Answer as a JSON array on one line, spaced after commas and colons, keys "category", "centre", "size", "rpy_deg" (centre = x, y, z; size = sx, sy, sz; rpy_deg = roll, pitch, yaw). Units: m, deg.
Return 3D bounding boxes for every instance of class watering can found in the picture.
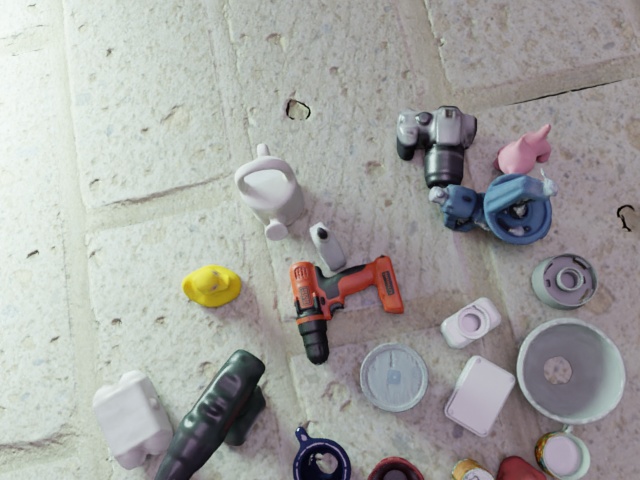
[{"category": "watering can", "centre": [-0.084, -0.086, 0.987], "size": [0.101, 0.194, 0.172], "rpy_deg": [-33, 76, -3]}]

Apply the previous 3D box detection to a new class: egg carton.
[{"category": "egg carton", "centre": [-0.318, 0.306, 0.980], "size": [0.107, 0.069, 0.150], "rpy_deg": [-31, 76, -2]}]

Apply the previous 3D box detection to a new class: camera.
[{"category": "camera", "centre": [0.207, -0.164, 1.027], "size": [0.143, 0.101, 0.137], "rpy_deg": [3, 77, 6]}]

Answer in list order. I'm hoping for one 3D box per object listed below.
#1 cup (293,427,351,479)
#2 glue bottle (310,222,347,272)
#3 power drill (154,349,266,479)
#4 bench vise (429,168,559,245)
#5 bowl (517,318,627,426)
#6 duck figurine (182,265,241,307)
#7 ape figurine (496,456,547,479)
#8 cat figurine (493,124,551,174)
[{"category": "cup", "centre": [-0.001, 0.353, 0.926], "size": [0.092, 0.095, 0.117], "rpy_deg": [-34, 76, -3]}, {"category": "glue bottle", "centre": [0.009, 0.003, 0.968], "size": [0.037, 0.173, 0.078], "rpy_deg": [-33, 76, -3]}, {"category": "power drill", "centre": [-0.156, 0.283, 0.899], "size": [0.075, 0.208, 0.230], "rpy_deg": [28, 81, 12]}, {"category": "bench vise", "centre": [0.288, -0.052, 0.931], "size": [0.207, 0.220, 0.121], "rpy_deg": [-6, 76, 4]}, {"category": "bowl", "centre": [0.399, 0.213, 0.932], "size": [0.167, 0.075, 0.167], "rpy_deg": [-1, 77, 5]}, {"category": "duck figurine", "centre": [-0.199, 0.077, 1.015], "size": [0.104, 0.086, 0.077], "rpy_deg": [-1, 76, 5]}, {"category": "ape figurine", "centre": [0.316, 0.379, 0.891], "size": [0.077, 0.092, 0.076], "rpy_deg": [-8, 76, 4]}, {"category": "cat figurine", "centre": [0.356, -0.153, 1.001], "size": [0.128, 0.118, 0.067], "rpy_deg": [-43, 76, -5]}]
